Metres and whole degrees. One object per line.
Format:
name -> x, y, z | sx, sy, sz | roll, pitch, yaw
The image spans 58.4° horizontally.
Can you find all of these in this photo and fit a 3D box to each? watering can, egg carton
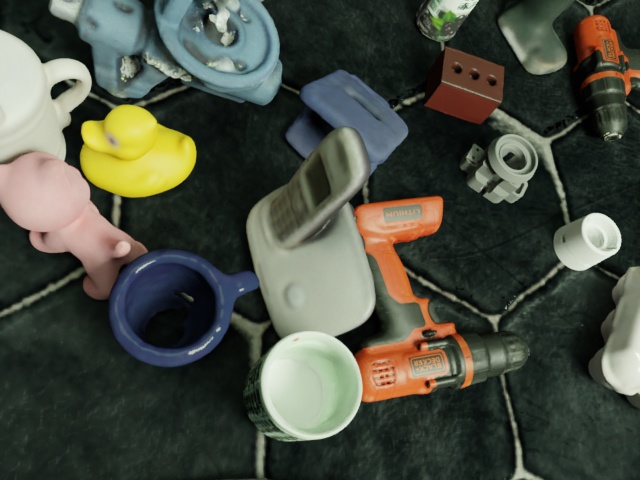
watering can -> -0.268, -0.110, 0.436 | 0.101, 0.194, 0.173 | 44, 65, 3
egg carton -> 0.352, 0.106, 0.606 | 0.107, 0.069, 0.150 | 32, 65, -3

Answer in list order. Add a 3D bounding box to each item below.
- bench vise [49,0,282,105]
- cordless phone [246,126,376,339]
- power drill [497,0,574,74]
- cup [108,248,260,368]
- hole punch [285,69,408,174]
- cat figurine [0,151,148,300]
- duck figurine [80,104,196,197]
bench vise -> -0.121, -0.193, 0.496 | 0.208, 0.219, 0.121 | -11, 74, -20
cordless phone -> 0.004, 0.002, 0.480 | 0.094, 0.185, 0.147 | -15, 75, -20
power drill -> 0.307, -0.294, 0.665 | 0.076, 0.208, 0.229 | -21, 77, -22
cup -> -0.111, 0.059, 0.474 | 0.118, 0.095, 0.091 | -19, 76, -22
hole punch -> 0.031, -0.124, 0.586 | 0.108, 0.091, 0.101 | 42, 65, 2
cat figurine -> -0.203, -0.020, 0.464 | 0.128, 0.117, 0.067 | 38, 65, 0
duck figurine -> -0.164, -0.088, 0.518 | 0.105, 0.086, 0.077 | -3, 71, -17
